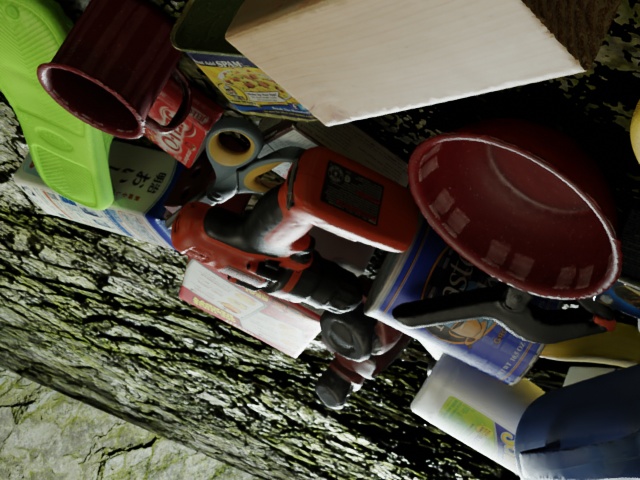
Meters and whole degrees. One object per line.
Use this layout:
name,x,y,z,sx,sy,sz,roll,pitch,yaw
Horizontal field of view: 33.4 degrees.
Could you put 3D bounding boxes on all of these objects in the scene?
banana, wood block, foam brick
banana,0.277,0.106,0.916,0.198,0.069,0.037,24,141,28
wood block,0.053,-0.133,0.565,0.090,0.090,0.207,37,158,-28
foam brick,-0.096,-0.049,0.978,0.053,0.078,0.051,2,151,49

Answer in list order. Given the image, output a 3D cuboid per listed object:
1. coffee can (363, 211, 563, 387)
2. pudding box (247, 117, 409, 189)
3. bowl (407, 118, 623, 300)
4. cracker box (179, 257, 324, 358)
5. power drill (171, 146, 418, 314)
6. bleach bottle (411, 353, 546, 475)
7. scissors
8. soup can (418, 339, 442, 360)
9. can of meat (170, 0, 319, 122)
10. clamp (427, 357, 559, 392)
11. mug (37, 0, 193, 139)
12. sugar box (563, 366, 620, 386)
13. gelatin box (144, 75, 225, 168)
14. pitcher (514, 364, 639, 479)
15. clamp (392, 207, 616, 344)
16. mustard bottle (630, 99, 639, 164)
coffee can,0.122,0.048,0.911,0.140,0.102,0.103,27,160,-1
pudding box,0.008,-0.065,0.865,0.113,0.039,0.090,32,157,-20
bowl,0.142,-0.031,0.733,0.162,0.055,0.162,30,154,16
cracker box,-0.068,0.050,1.202,0.164,0.072,0.214,28,161,-1
power drill,-0.006,0.001,0.858,0.184,0.057,0.188,22,151,-26
bleach bottle,0.209,0.186,0.969,0.251,0.068,0.103,32,148,9
scissors,-0.091,-0.053,0.875,0.202,0.016,0.096,-12,138,40
soup can,0.117,0.070,1.023,0.069,0.068,0.102,12,156,35
can of meat,-0.038,-0.128,0.740,0.102,0.057,0.083,12,158,36
clamp,0.172,0.149,1.196,0.164,0.036,0.210,34,160,-18
mug,-0.149,-0.131,0.830,0.117,0.081,0.093,35,159,-22
sugar box,0.298,0.171,1.012,0.048,0.093,0.177,35,159,-23
gelatin box,-0.128,-0.107,0.925,0.073,0.030,0.089,36,157,-4
pitcher,0.233,0.157,0.806,0.149,0.145,0.243,38,161,-4
clamp,0.149,0.028,0.826,0.171,0.039,0.120,8,123,-2
mustard bottle,0.222,-0.062,0.576,0.096,0.058,0.192,24,160,6
